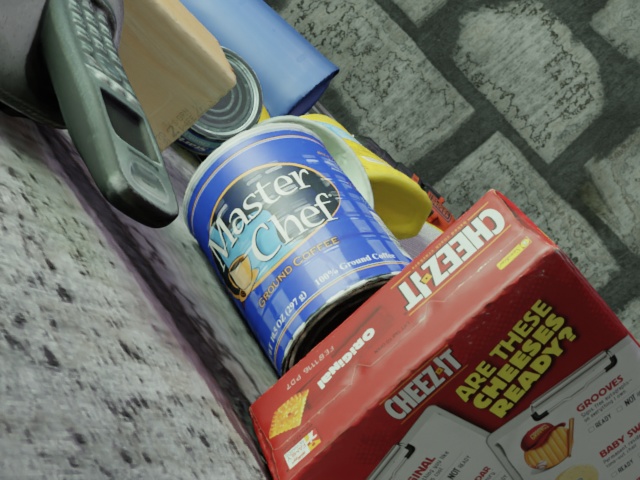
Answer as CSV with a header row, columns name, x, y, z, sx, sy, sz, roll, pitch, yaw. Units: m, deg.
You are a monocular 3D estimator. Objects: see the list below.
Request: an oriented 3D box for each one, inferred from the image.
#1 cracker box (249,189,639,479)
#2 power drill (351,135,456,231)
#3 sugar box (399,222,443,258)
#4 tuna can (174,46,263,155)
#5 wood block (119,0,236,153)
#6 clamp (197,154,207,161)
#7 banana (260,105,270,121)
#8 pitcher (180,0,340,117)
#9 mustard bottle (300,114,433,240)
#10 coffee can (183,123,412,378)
name,x,y,z,sx,sy,sz,roll,pitch,yaw
cracker box,0.095,0.101,0.541,0.213,0.164,0.072,43,7,-33
power drill,0.073,-0.006,1.066,0.184,0.057,0.187,43,37,-10
sugar box,0.076,0.045,0.921,0.093,0.048,0.176,29,36,-20
tuna can,-0.090,-0.114,0.863,0.086,0.086,0.034,47,-31,-8
wood block,-0.159,-0.155,0.681,0.206,0.090,0.091,44,10,-30
clamp,-0.139,-0.142,0.915,0.209,0.036,0.165,48,6,-29
banana,-0.054,-0.092,0.996,0.198,0.037,0.069,64,-1,3
pitcher,-0.109,-0.223,1.204,0.243,0.145,0.149,45,-5,0
mustard bottle,0.015,-0.066,0.937,0.096,0.058,0.192,16,17,-32
coffee can,-0.008,0.012,0.639,0.102,0.103,0.140,38,13,-52
